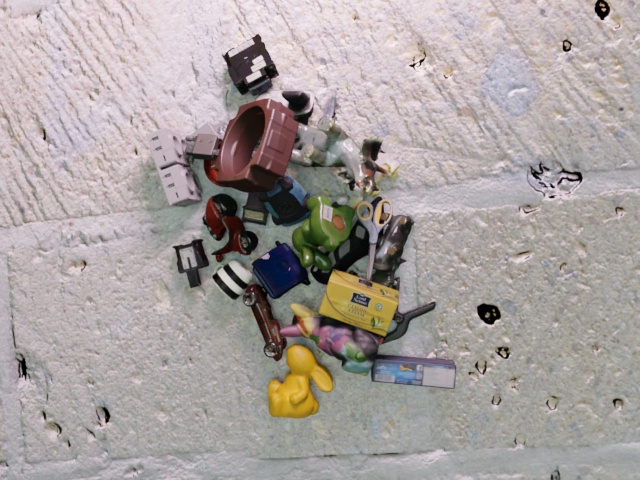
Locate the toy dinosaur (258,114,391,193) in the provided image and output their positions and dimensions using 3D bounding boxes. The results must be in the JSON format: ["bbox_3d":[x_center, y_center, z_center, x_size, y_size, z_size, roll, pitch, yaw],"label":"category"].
[{"bbox_3d":[0.005,-0.217,1.292,0.405,0.192,0.131,25,93,50],"label":"toy dinosaur"}]

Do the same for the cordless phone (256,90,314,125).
[{"bbox_3d":[-0.093,-0.332,1.293,0.147,0.184,0.088,2,96,7],"label":"cordless phone"}]

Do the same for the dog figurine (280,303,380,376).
[{"bbox_3d":[0.018,0.230,1.295,0.219,0.192,0.108,19,100,-9],"label":"dog figurine"}]

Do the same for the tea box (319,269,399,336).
[{"bbox_3d":[0.093,0.147,1.271,0.170,0.068,0.098,18,114,5],"label":"tea box"}]

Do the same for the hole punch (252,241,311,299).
[{"bbox_3d":[-0.101,0.076,1.342,0.116,0.092,0.142,-36,82,-6],"label":"hole punch"}]

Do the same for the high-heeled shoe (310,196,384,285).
[{"bbox_3d":[0.069,0.000,1.350,0.145,0.086,0.248,10,72,37],"label":"high-heeled shoe"}]

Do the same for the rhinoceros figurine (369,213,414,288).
[{"bbox_3d":[0.170,0.024,1.308,0.073,0.112,0.190,14,79,28],"label":"rhinoceros figurine"}]

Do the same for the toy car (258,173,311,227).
[{"bbox_3d":[-0.092,-0.114,1.332,0.109,0.161,0.103,-28,43,13],"label":"toy car"}]

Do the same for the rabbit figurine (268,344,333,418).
[{"bbox_3d":[-0.047,0.346,1.328,0.162,0.122,0.173,7,91,2],"label":"rabbit figurine"}]

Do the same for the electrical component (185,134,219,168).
[{"bbox_3d":[-0.285,-0.219,1.326,0.102,0.045,0.078,1,62,5],"label":"electrical component"}]

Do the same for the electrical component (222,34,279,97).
[{"bbox_3d":[-0.171,-0.430,1.349,0.115,0.058,0.134,-26,70,9],"label":"electrical component"}]

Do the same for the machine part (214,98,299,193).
[{"bbox_3d":[-0.146,-0.213,1.238,0.202,0.087,0.201,4,76,49],"label":"machine part"}]

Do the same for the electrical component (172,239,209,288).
[{"bbox_3d":[-0.329,0.062,1.394,0.075,0.048,0.119,-19,89,7],"label":"electrical component"}]

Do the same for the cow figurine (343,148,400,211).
[{"bbox_3d":[0.110,-0.151,1.327,0.167,0.068,0.098,-43,78,2],"label":"cow figurine"}]

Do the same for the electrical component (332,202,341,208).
[{"bbox_3d":[0.033,-0.066,1.361,0.063,0.021,0.094,-40,85,5],"label":"electrical component"}]

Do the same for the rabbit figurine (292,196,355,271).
[{"bbox_3d":[-0.003,-0.004,1.307,0.121,0.170,0.159,11,66,-33],"label":"rabbit figurine"}]

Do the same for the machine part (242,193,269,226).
[{"bbox_3d":[-0.160,-0.108,1.378,0.084,0.039,0.138,7,94,15],"label":"machine part"}]

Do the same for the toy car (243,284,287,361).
[{"bbox_3d":[-0.132,0.204,1.351,0.053,0.089,0.202,-24,86,10],"label":"toy car"}]

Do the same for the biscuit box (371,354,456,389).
[{"bbox_3d":[0.228,0.321,1.322,0.203,0.063,0.059,4,92,7],"label":"biscuit box"}]

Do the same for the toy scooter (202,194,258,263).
[{"bbox_3d":[-0.245,-0.019,1.370,0.135,0.075,0.184,-43,74,29],"label":"toy scooter"}]
